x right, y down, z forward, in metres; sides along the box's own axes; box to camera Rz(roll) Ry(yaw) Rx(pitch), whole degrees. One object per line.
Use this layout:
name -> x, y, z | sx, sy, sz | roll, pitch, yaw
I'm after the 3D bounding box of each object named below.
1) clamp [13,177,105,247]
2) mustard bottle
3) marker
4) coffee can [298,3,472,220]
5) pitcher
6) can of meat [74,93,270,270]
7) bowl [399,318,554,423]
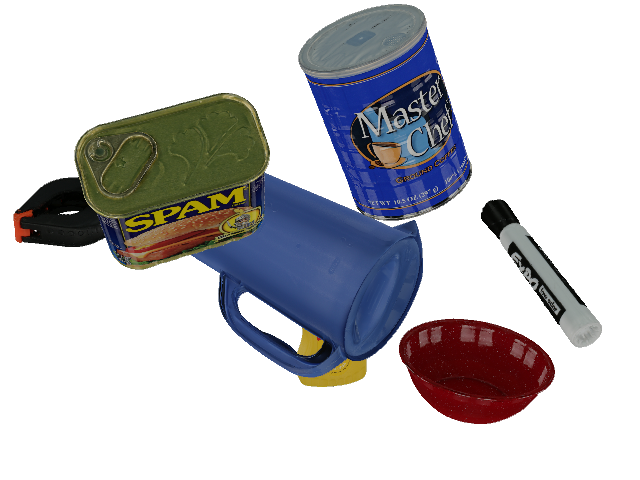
clamp -> -0.198, -0.041, 0.974 | 0.171, 0.039, 0.120 | -10, 38, -23
mustard bottle -> 0.016, 0.102, 1.450 | 0.096, 0.192, 0.058 | -4, 22, -12
marker -> 0.126, 0.015, 0.625 | 0.020, 0.020, 0.121 | 0, 38, -24
coffee can -> 0.054, -0.102, 0.853 | 0.103, 0.140, 0.103 | -17, 32, 11
pitcher -> -0.034, 0.017, 1.055 | 0.243, 0.145, 0.149 | 27, 28, 27
can of meat -> -0.081, -0.030, 0.608 | 0.102, 0.057, 0.084 | -16, -21, -9
bowl -> 0.159, 0.143, 1.114 | 0.162, 0.055, 0.162 | 5, 25, -2
